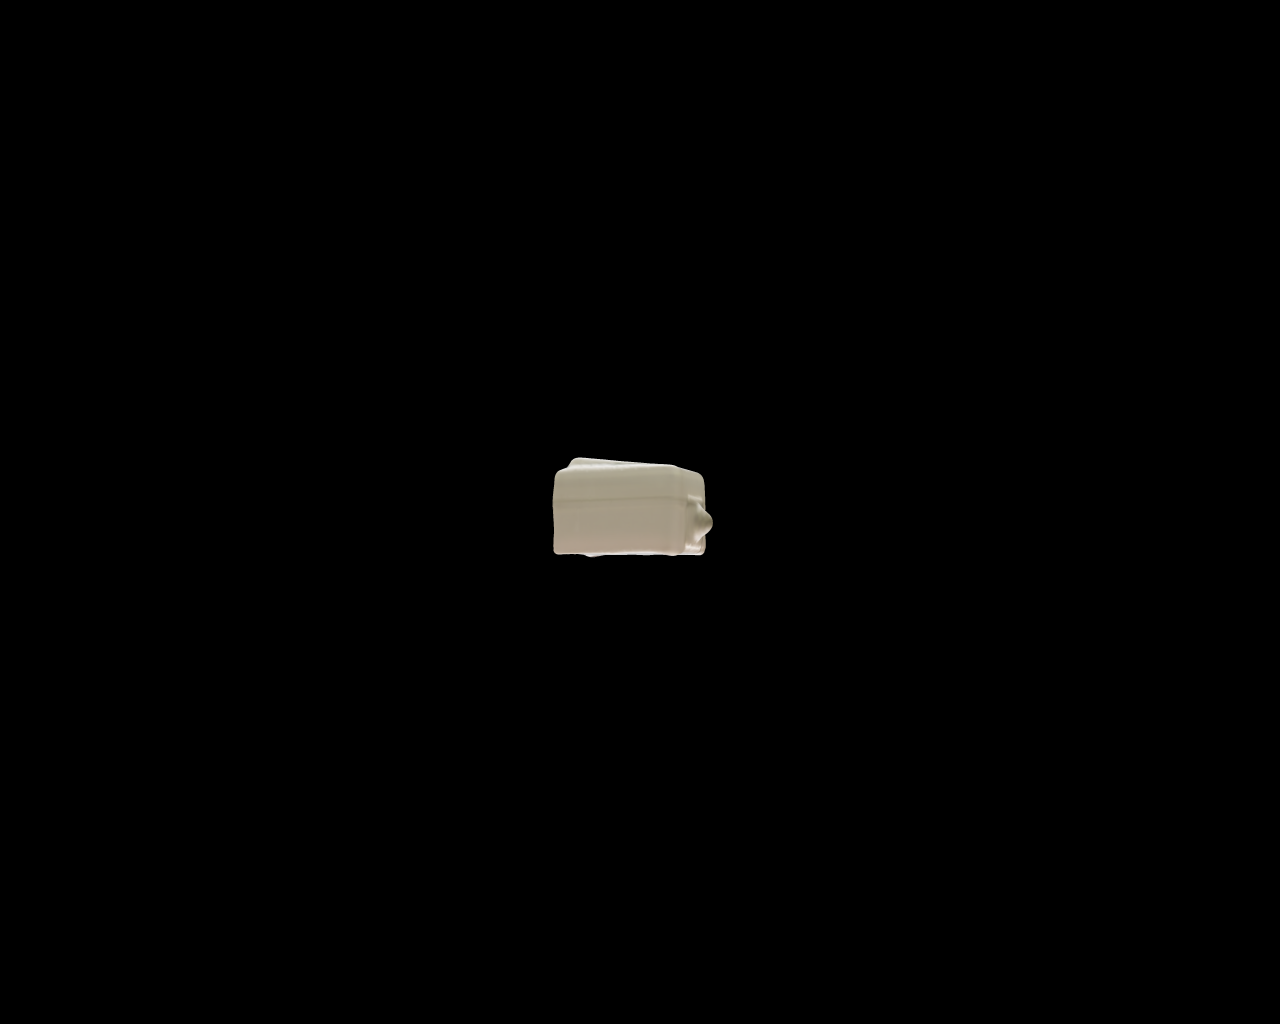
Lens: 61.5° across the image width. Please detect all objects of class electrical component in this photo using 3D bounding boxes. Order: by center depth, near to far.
[{"bbox_3d":[0.001,-0.003,0.650,0.096,0.061,0.062,-1,-4,20],"label":"electrical component"}]
